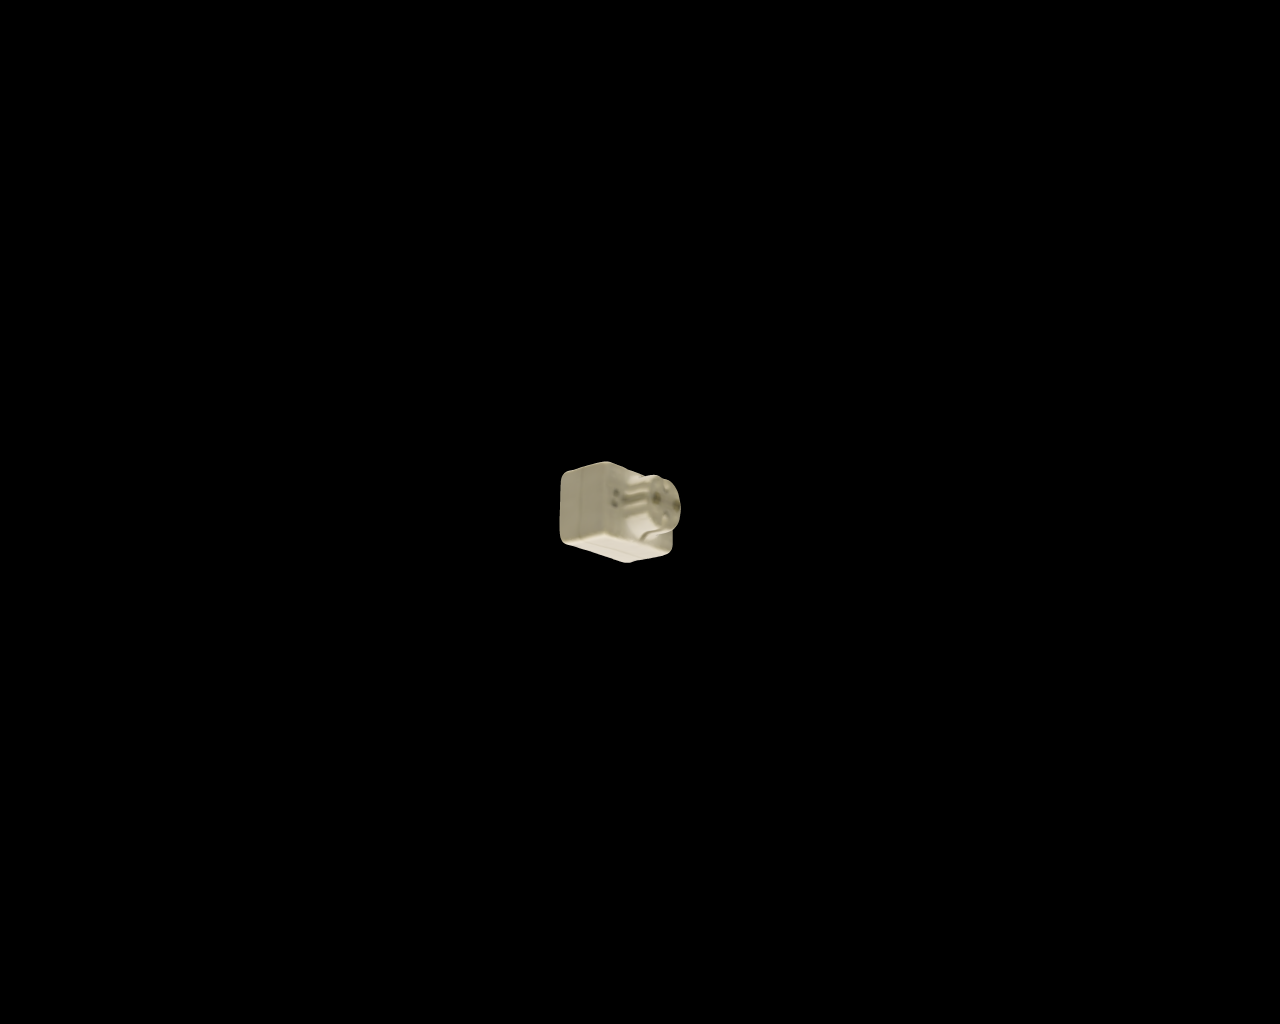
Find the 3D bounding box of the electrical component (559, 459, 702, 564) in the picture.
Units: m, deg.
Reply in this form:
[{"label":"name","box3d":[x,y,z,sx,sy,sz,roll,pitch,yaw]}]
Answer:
[{"label":"electrical component","box3d":[0.001,-0.003,0.650,0.076,0.047,0.066,-14,-22,38]}]
